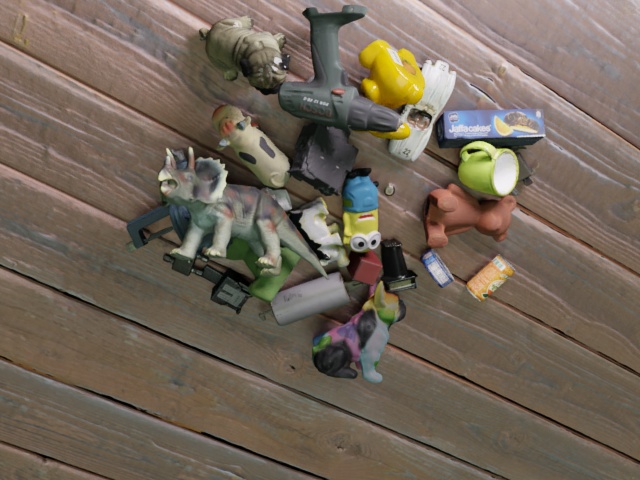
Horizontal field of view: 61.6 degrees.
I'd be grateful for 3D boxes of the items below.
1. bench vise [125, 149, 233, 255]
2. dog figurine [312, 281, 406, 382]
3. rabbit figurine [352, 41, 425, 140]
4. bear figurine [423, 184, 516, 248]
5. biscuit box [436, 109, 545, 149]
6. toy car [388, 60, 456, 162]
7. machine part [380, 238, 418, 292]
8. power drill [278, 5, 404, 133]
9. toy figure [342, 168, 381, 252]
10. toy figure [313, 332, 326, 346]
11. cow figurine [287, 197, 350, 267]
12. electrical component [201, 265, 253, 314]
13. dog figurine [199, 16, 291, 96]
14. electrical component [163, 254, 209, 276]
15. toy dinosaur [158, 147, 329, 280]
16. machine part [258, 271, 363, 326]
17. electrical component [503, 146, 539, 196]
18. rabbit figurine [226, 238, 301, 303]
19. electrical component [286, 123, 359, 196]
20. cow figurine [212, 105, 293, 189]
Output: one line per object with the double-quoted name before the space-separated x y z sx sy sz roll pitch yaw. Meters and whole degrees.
"bench vise" -0.291 -0.054 1.075 0.241 0.129 0.223 -25 103 6
"dog figurine" 0.087 0.187 1.179 0.192 0.108 0.219 9 92 -6
"rabbit figurine" 0.116 -0.261 1.018 0.173 0.122 0.162 -35 76 35
"bear figurine" 0.319 -0.042 1.123 0.196 0.132 0.120 12 113 -3
"biscuit box" 0.338 -0.222 1.072 0.203 0.063 0.059 -3 83 -3
"toy car" 0.199 -0.253 1.060 0.073 0.056 0.201 19 111 -12
"machine part" 0.170 0.059 1.203 0.084 0.039 0.138 -14 115 11
"power drill" 0.040 -0.298 0.943 0.232 0.086 0.207 8 112 21
"toy figure" 0.087 -0.061 1.124 0.082 0.089 0.180 -4 105 12
"toy figure" 0.061 0.237 1.262 0.155 0.058 0.064 -12 151 -1
"cow figurine" -0.002 -0.002 1.146 0.098 0.068 0.167 -24 113 6
"electrical component" -0.209 0.102 1.189 0.119 0.048 0.075 36 106 -19
"dog figurine" -0.137 -0.324 0.934 0.172 0.191 0.121 7 112 -5
"electrical component" -0.292 0.042 1.167 0.094 0.021 0.063 23 108 -3
"toy dinosaur" -0.142 -0.042 1.004 0.404 0.131 0.192 16 74 -40
"machine part" -0.022 0.130 1.197 0.243 0.079 0.079 -19 113 5
"electrical component" 0.411 -0.151 1.129 0.102 0.045 0.078 43 127 -16
"rabbit figurine" -0.136 0.028 1.129 0.170 0.121 0.159 32 104 0
"electrical component" 0.009 -0.166 1.051 0.114 0.058 0.134 26 79 -37
"cow figurine" -0.132 -0.176 1.032 0.085 0.127 0.194 -40 113 9
